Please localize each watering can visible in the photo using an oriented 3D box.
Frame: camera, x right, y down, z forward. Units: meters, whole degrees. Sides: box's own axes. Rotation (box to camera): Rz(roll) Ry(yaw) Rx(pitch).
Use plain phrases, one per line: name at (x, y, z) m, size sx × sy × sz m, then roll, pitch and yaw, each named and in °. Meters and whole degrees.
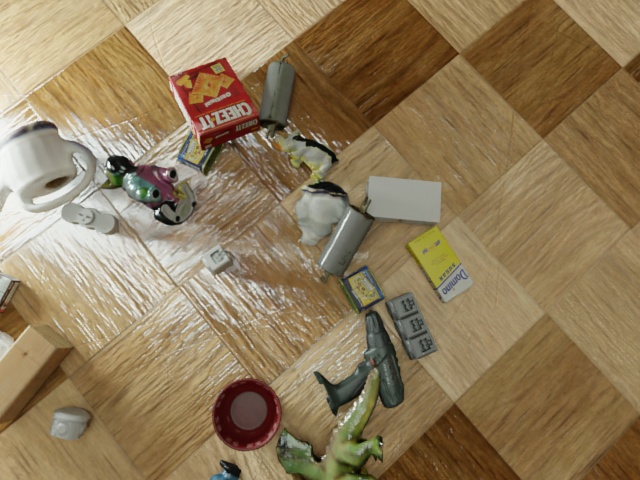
watering can at (-0.738, -0.161, 1.284) m, size 0.349 × 0.103 × 0.226 m, roll -27°, pitch 81°, yaw -7°

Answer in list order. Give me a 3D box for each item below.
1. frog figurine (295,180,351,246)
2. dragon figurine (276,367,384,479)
frog figurine at (0.004, -0.066, 1.316) m, size 0.137 × 0.125 × 0.156 m, roll 3°, pitch 116°, yaw -10°
dragon figurine at (0.019, 0.483, 1.169) m, size 0.243 × 0.122 × 0.410 m, roll 1°, pitch 92°, yaw 3°
